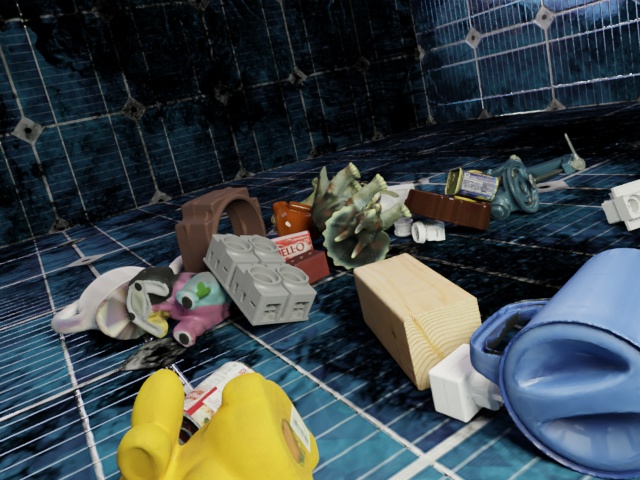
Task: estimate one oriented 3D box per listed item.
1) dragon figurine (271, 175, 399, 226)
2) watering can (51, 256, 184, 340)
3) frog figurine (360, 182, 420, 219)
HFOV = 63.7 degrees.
[{"bbox_3d":[0.004,-0.072,1.430,0.246,0.120,0.410,-42,26,-28],"label":"dragon figurine"},{"bbox_3d":[-0.343,0.093,1.015,0.352,0.102,0.224,-29,21,-33],"label":"watering can"},{"bbox_3d":[0.169,-0.068,1.263,0.158,0.124,0.137,20,-10,-23],"label":"frog figurine"}]
